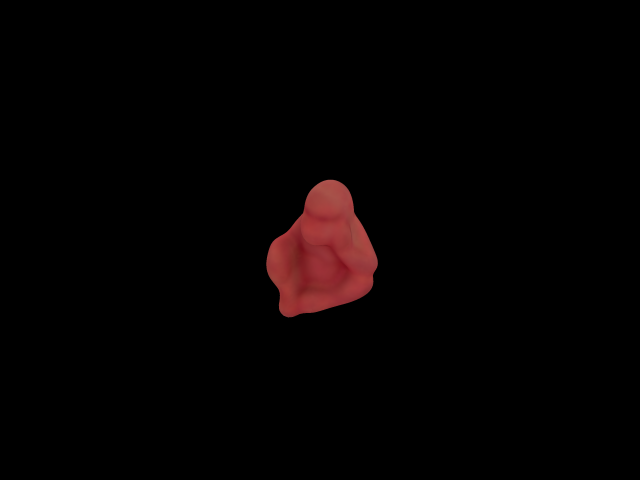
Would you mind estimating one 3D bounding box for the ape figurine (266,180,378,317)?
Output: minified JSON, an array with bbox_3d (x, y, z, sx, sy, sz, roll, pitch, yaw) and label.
[{"bbox_3d":[0.004,0.001,0.400,0.077,0.092,0.076,16,37,23],"label":"ape figurine"}]
